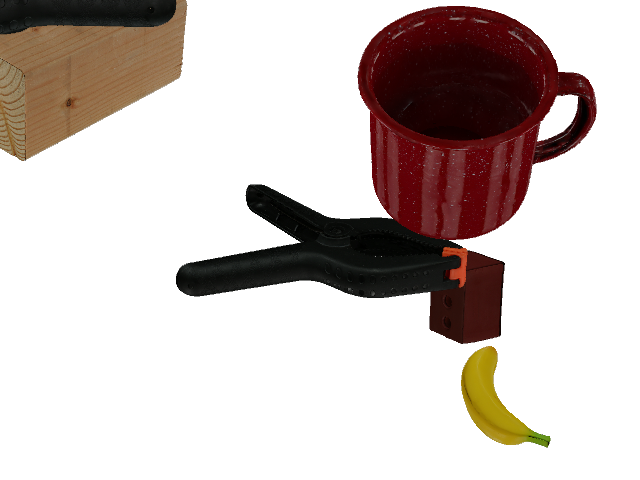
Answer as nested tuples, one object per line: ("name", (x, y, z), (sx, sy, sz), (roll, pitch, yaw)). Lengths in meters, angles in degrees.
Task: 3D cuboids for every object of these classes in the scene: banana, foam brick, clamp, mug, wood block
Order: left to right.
("clamp", (-0.174, -0.140, 0.603), (0.171, 0.039, 0.120), (-6, 23, -14))
("wood block", (-0.222, -0.165, 0.962), (0.090, 0.091, 0.205), (28, 41, 21))
("clamp", (0.009, 0.002, 0.832), (0.210, 0.036, 0.164), (4, 29, 9))
("foam brick", (0.142, 0.055, 1.043), (0.051, 0.078, 0.053), (-11, 19, -33))
("mug", (0.078, -0.056, 0.528), (0.117, 0.093, 0.081), (-9, -36, -3))
("banana", (0.194, 0.178, 1.215), (0.069, 0.037, 0.198), (10, 24, -15))
